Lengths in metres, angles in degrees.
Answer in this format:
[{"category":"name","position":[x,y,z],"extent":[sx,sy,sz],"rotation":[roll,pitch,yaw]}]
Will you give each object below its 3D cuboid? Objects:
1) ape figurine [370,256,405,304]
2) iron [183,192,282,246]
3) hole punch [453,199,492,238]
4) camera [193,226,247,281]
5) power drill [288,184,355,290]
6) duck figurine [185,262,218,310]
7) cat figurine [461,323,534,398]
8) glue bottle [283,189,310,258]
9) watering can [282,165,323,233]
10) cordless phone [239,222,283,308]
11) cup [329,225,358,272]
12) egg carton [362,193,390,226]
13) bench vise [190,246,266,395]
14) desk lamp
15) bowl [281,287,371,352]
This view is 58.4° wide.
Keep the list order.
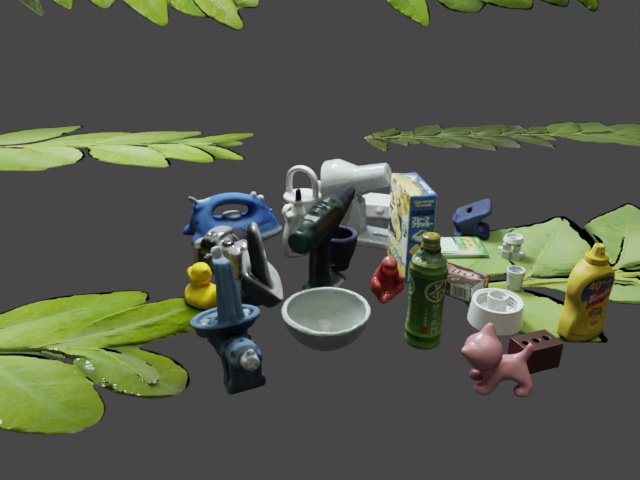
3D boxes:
[{"category":"ape figurine","position":[0.145,0.079,1.229],"extent":[0.078,0.092,0.076],"rotation":[-2,25,-5]},{"category":"iron","position":[-0.219,-0.063,1.475],"extent":[0.259,0.141,0.118],"rotation":[-13,28,-26]},{"category":"hole punch","position":[0.408,-0.061,1.534],"extent":[0.101,0.091,0.109],"rotation":[6,25,12]},{"category":"camera","position":[-0.208,0.016,1.353],"extent":[0.142,0.101,0.137],"rotation":[13,28,25]},{"category":"power drill","position":[0.011,0.004,1.250],"extent":[0.075,0.208,0.230],"rotation":[13,28,26]},{"category":"duck figurine","position":[-0.246,0.091,1.207],"extent":[0.078,0.086,0.104],"rotation":[-22,33,-39]},{"category":"cat figurine","position":[0.291,0.194,0.949],"extent":[0.127,0.118,0.067],"rotation":[0,25,1]},{"category":"glue bottle","position":[-0.053,-0.043,1.394],"extent":[0.078,0.173,0.037],"rotation":[-12,27,-23]},{"category":"watering can","position":[-0.044,-0.105,1.502],"extent":[0.100,0.194,0.173],"rotation":[4,25,10]},{"category":"cordless phone","position":[-0.128,0.037,1.207],"extent":[0.094,0.185,0.147],"rotation":[-5,25,-10]},{"category":"cup","position":[0.030,0.025,1.340],"extent":[0.118,0.095,0.091],"rotation":[-4,25,-8]},{"category":"egg carton","position":[0.174,-0.084,1.607],"extent":[0.150,0.069,0.107],"rotation":[6,26,13]},{"category":"bench vise","position":[-0.139,0.130,0.964],"extent":[0.122,0.220,0.206],"rotation":[-22,33,-39]},{"category":"desk lamp","position":[0.105,-0.100,1.470],"extent":[0.202,0.214,0.118],"rotation":[9,26,19]},{"category":"bowl","position":[0.011,0.159,1.076],"extent":[0.167,0.075,0.167],"rotation":[0,25,0]}]
